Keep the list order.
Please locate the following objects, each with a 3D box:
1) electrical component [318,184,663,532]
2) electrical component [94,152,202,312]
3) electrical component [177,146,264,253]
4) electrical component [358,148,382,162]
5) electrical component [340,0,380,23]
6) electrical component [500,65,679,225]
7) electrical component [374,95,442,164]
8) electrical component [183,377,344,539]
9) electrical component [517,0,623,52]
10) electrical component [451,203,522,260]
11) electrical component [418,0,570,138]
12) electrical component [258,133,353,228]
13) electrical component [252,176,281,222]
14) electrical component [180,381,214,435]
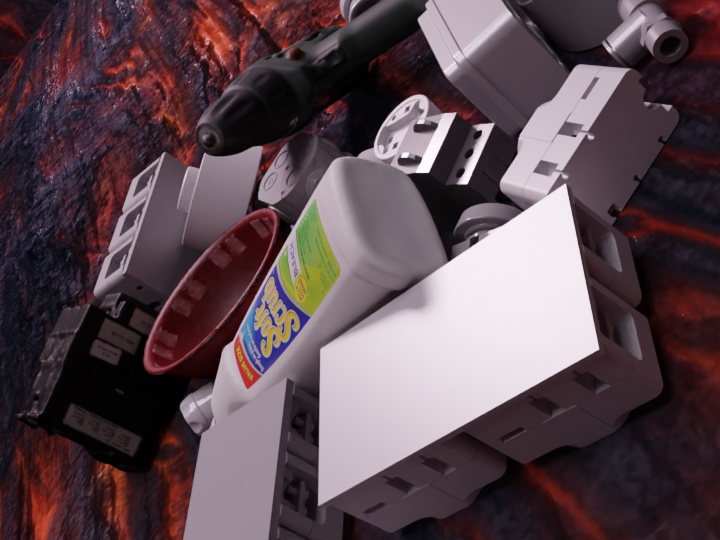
[{"bbox_3d":[0.063,0.055,0.575,0.186,0.060,0.105,-35,38,33],"label":"electrical component"},{"bbox_3d":[-0.181,-0.021,1.007,0.062,0.089,0.150,-31,37,38],"label":"electrical component"},{"bbox_3d":[-0.128,-0.065,0.958,0.108,0.060,0.108,-165,90,-83],"label":"electrical component"},{"bbox_3d":[0.005,-0.060,0.798,0.043,0.043,0.062,-18,24,49],"label":"electrical component"},{"bbox_3d":[0.007,-0.241,0.999,0.045,0.045,0.055,-47,29,15],"label":"electrical component"},{"bbox_3d":[0.129,-0.069,0.621,0.089,0.050,0.056,-57,28,-3],"label":"electrical component"},{"bbox_3d":[0.046,-0.090,0.776,0.055,0.047,0.055,-38,33,30],"label":"electrical component"},{"bbox_3d":[-0.056,0.156,0.655,0.089,0.062,0.150,-35,34,33],"label":"electrical component"},{"bbox_3d":[0.157,-0.201,0.731,0.099,0.064,0.099,-50,15,19],"label":"electrical component"},{"bbox_3d":[0.078,-0.006,0.640,0.066,0.048,0.055,-23,50,45],"label":"electrical component"},{"bbox_3d":[0.092,-0.152,0.739,0.057,0.078,0.113,-42,31,18],"label":"electrical component"},{"bbox_3d":[-0.041,-0.071,0.885,0.080,0.051,0.080,-38,33,30],"label":"electrical component"},{"bbox_3d":[-0.076,-0.071,0.957,0.035,0.035,0.061,-36,32,31],"label":"electrical component"},{"bbox_3d":[-0.105,0.099,0.824,0.061,0.035,0.035,-34,29,-2],"label":"electrical component"}]
